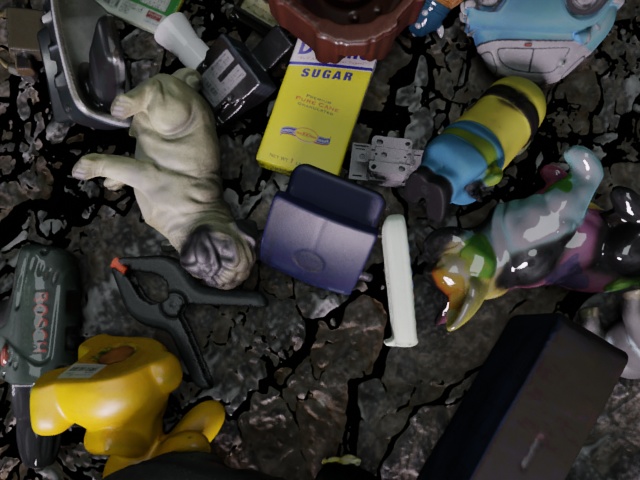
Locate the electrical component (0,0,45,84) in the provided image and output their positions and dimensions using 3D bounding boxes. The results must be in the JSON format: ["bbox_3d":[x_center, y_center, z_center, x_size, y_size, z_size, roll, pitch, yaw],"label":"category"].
[{"bbox_3d":[-0.334,-0.236,0.622,0.078,0.045,0.102,-11,85,-29],"label":"electrical component"}]

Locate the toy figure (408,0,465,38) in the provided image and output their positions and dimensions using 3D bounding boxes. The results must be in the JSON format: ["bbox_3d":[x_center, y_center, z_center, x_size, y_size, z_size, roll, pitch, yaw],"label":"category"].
[{"bbox_3d":[0.147,-0.304,0.612,0.064,0.057,0.154,28,86,29],"label":"toy figure"}]

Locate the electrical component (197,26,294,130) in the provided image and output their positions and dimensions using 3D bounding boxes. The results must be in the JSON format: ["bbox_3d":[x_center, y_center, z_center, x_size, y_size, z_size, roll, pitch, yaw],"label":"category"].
[{"bbox_3d":[-0.085,-0.184,0.589,0.119,0.048,0.075,-36,85,21],"label":"electrical component"}]

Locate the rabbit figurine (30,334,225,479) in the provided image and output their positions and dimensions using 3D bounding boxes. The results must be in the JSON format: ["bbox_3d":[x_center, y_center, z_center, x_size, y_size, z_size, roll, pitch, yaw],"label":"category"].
[{"bbox_3d":[-0.181,0.189,0.544,0.162,0.122,0.173,-2,102,2],"label":"rabbit figurine"}]

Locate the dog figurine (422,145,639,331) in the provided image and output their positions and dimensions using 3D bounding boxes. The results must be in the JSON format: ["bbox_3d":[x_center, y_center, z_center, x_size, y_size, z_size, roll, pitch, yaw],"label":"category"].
[{"bbox_3d":[0.215,0.026,0.550,0.191,0.108,0.219,44,91,3],"label":"dog figurine"}]

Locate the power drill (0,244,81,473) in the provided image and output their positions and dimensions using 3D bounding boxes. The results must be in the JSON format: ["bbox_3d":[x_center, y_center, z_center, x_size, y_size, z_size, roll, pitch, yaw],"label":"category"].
[{"bbox_3d":[-0.358,0.112,0.563,0.207,0.086,0.232,7,82,6],"label":"power drill"}]

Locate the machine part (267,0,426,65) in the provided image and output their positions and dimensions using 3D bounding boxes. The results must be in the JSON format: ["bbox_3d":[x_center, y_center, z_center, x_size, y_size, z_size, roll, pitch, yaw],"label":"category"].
[{"bbox_3d":[0.029,-0.275,0.569,0.179,0.056,0.179,0,80,0],"label":"machine part"}]

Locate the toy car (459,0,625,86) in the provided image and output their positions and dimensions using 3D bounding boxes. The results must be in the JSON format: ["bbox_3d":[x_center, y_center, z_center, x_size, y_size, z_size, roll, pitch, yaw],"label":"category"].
[{"bbox_3d":[0.231,-0.219,0.579,0.162,0.109,0.102,3,101,10],"label":"toy car"}]

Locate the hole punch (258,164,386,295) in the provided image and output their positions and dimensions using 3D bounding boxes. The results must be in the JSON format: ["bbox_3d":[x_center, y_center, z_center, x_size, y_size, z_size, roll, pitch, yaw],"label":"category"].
[{"bbox_3d":[-0.001,-0.002,0.548,0.142,0.092,0.115,20,115,0],"label":"hole punch"}]

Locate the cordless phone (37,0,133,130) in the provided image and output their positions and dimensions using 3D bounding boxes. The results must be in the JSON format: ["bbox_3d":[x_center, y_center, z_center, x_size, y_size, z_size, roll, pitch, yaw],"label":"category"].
[{"bbox_3d":[-0.230,-0.199,0.539,0.089,0.184,0.146,-11,87,-27],"label":"cordless phone"}]

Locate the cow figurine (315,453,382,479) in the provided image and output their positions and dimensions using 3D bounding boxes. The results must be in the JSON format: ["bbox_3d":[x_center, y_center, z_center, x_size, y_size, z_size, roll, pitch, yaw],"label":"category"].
[{"bbox_3d":[0.046,0.254,0.498,0.068,0.167,0.098,17,68,-26],"label":"cow figurine"}]

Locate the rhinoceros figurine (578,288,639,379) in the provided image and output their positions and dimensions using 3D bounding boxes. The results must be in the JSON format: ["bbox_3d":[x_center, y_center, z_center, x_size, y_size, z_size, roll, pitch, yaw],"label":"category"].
[{"bbox_3d":[0.325,0.094,0.495,0.073,0.190,0.112,-8,79,-13],"label":"rhinoceros figurine"}]

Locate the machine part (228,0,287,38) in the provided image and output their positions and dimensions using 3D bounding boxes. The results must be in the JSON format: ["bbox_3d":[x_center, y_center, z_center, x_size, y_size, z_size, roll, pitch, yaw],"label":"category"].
[{"bbox_3d":[-0.042,-0.299,0.625,0.084,0.039,0.139,29,87,12],"label":"machine part"}]

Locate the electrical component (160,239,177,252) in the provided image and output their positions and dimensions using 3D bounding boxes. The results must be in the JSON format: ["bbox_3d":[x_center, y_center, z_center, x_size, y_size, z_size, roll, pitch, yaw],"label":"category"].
[{"bbox_3d":[-0.133,-0.015,0.601,0.094,0.021,0.063,-7,83,1],"label":"electrical component"}]

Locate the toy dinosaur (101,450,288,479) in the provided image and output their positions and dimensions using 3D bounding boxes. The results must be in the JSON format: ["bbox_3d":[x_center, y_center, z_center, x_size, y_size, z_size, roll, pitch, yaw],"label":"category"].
[{"bbox_3d":[-0.148,0.255,0.462,0.405,0.131,0.192,-39,115,11],"label":"toy dinosaur"}]

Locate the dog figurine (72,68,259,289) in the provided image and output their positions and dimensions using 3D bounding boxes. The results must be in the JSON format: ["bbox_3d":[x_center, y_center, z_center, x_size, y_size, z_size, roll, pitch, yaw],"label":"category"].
[{"bbox_3d":[-0.119,-0.063,0.548,0.191,0.121,0.172,34,99,2],"label":"dog figurine"}]

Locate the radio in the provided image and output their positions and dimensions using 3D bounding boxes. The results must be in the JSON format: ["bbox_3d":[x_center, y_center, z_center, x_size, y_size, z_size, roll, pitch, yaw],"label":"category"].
[{"bbox_3d":[0.182,0.183,0.517,0.073,0.131,0.229,33,85,4],"label":"radio"}]

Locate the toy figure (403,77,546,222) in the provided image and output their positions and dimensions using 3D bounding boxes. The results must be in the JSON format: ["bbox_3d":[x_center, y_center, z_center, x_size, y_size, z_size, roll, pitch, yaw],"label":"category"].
[{"bbox_3d":[0.165,-0.097,0.553,0.180,0.089,0.082,-40,89,-25],"label":"toy figure"}]
